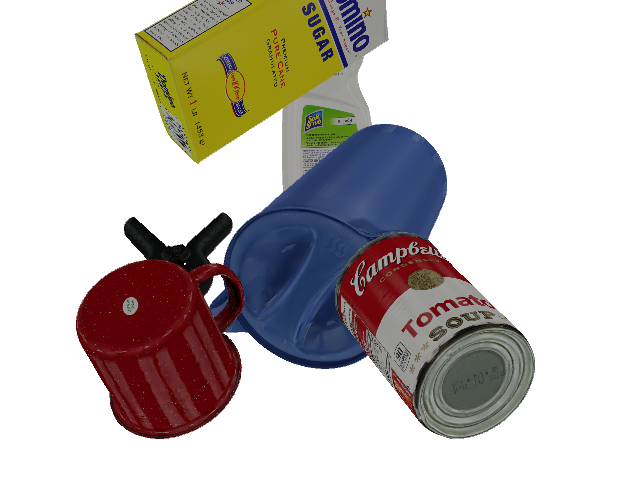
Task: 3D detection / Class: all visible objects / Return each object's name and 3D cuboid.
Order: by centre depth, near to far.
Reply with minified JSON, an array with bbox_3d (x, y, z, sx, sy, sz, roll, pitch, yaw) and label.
[{"bbox_3d":[0.057,0.048,0.560,0.068,0.068,0.102,0,26,-24],"label":"soup can"},{"bbox_3d":[-0.097,0.060,0.693,0.117,0.081,0.093,-38,47,-19],"label":"mug"},{"bbox_3d":[-0.033,-0.137,0.720,0.176,0.093,0.048,-34,53,-19],"label":"sugar box"},{"bbox_3d":[0.018,-0.006,0.882,0.149,0.145,0.242,19,29,12],"label":"pitcher"},{"bbox_3d":[0.013,-0.096,1.036,0.102,0.251,0.068,-6,30,-11],"label":"bleach bottle"},{"bbox_3d":[-0.145,0.020,1.147,0.120,0.039,0.171,-13,38,-7],"label":"clamp"}]
